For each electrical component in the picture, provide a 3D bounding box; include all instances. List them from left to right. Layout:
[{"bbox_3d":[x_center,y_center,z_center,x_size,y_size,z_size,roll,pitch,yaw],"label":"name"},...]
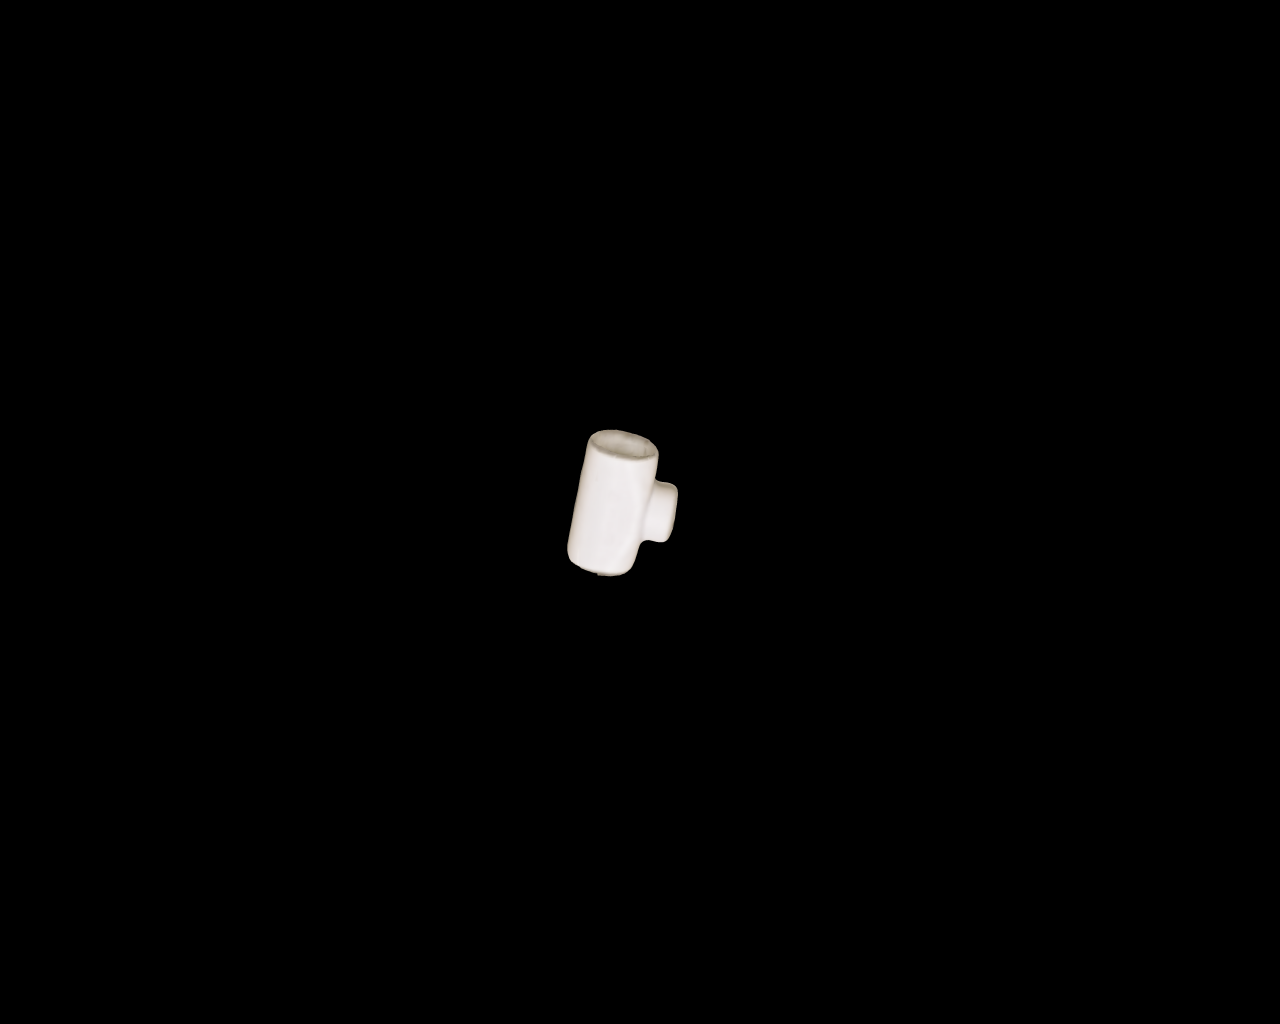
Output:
[{"bbox_3d":[0.001,-0.003,0.650,0.079,0.077,0.044,11,24,-5],"label":"electrical component"}]
